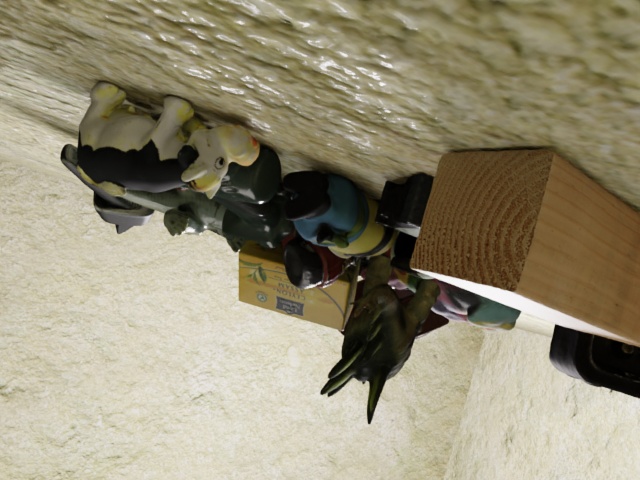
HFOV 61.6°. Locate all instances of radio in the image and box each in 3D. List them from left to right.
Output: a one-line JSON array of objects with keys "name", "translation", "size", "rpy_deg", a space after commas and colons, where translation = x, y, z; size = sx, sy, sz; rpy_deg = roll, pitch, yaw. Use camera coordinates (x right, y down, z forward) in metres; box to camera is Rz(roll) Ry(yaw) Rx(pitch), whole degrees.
[{"name": "radio", "translation": [0.347, 0.097, 0.509], "size": [0.230, 0.131, 0.073], "rpy_deg": [17, 177, 5]}]

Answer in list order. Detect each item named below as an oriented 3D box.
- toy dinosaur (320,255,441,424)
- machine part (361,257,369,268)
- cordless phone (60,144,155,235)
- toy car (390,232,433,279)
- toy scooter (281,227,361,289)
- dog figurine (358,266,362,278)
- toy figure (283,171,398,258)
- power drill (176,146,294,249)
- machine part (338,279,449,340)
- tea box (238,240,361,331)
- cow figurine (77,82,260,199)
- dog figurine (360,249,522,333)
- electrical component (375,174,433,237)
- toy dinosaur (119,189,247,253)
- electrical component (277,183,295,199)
[{"name": "toy dinosaur", "translation": [0.079, 0.128, 0.710], "size": [0.105, 0.198, 0.470], "rpy_deg": [19, 154, 18]}, {"name": "machine part", "translation": [0.116, 0.030, 1.002], "size": [0.084, 0.039, 0.139], "rpy_deg": [-16, 167, -1]}, {"name": "cordless phone", "translation": [-0.370, -0.112, 0.923], "size": [0.089, 0.147, 0.184], "rpy_deg": [-26, 136, 12]}, {"name": "toy car", "translation": [0.144, 0.010, 0.592], "size": [0.056, 0.073, 0.202], "rpy_deg": [23, 173, -24]}, {"name": "toy scooter", "translation": [-0.002, -0.002, 0.743], "size": [0.135, 0.075, 0.184], "rpy_deg": [-10, -148, -27]}, {"name": "dog figurine", "translation": [0.077, 0.051, 1.185], "size": [0.191, 0.121, 0.172], "rpy_deg": [-5, -174, 39]}, {"name": "toy figure", "translation": [0.027, -0.023, 0.602], "size": [0.089, 0.082, 0.180], "rpy_deg": [17, 173, 27]}, {"name": "power drill", "translation": [-0.131, -0.068, 0.631], "size": [0.232, 0.086, 0.207], "rpy_deg": [11, 158, 26]}, {"name": "machine part", "translation": [0.137, 0.129, 1.046], "size": [0.201, 0.087, 0.202], "rpy_deg": [-18, -169, -20]}, {"name": "tea box", "translation": [-0.032, 0.059, 0.796], "size": [0.170, 0.098, 0.068], "rpy_deg": [13, -145, 12]}, {"name": "cow figurine", "translation": [-0.142, -0.077, 0.489], "size": [0.168, 0.098, 0.068], "rpy_deg": [16, 168, 17]}, {"name": "dog figurine", "translation": [0.179, 0.056, 0.824], "size": [0.219, 0.108, 0.191], "rpy_deg": [21, 175, -7]}, {"name": "electrical component", "translation": [0.106, -0.025, 0.481], "size": [0.075, 0.047, 0.119], "rpy_deg": [18, 175, -14]}, {"name": "toy dinosaur", "translation": [-0.182, -0.046, 0.922], "size": [0.405, 0.131, 0.192], "rpy_deg": [24, 174, -2]}, {"name": "electrical component", "translation": [-0.062, -0.068, 0.746], "size": [0.063, 0.021, 0.094], "rpy_deg": [15, 175, 18]}]
